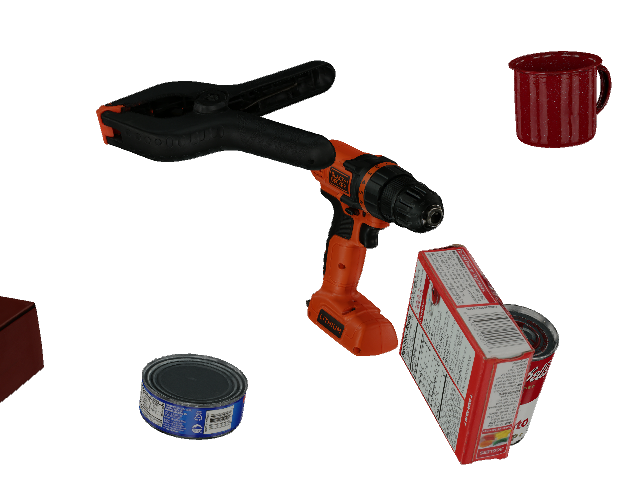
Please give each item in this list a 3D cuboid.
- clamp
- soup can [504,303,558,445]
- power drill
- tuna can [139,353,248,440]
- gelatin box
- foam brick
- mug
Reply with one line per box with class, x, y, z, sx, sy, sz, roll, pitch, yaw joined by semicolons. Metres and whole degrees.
clamp;-0.066;-0.091;0.748;0.171;0.039;0.120;5;33;8
soup can;0.151;0.113;0.887;0.068;0.102;0.068;6;35;-5
power drill;0.047;0.011;1.018;0.057;0.188;0.185;-6;24;-30
tuna can;-0.103;0.126;0.864;0.086;0.034;0.086;8;20;-3
gelatin box;0.073;0.057;0.547;0.030;0.073;0.089;-6;37;-16
foam brick;-0.232;0.077;0.715;0.053;0.051;0.078;9;28;24
mug;0.252;-0.148;1.102;0.117;0.081;0.093;-17;24;-26
